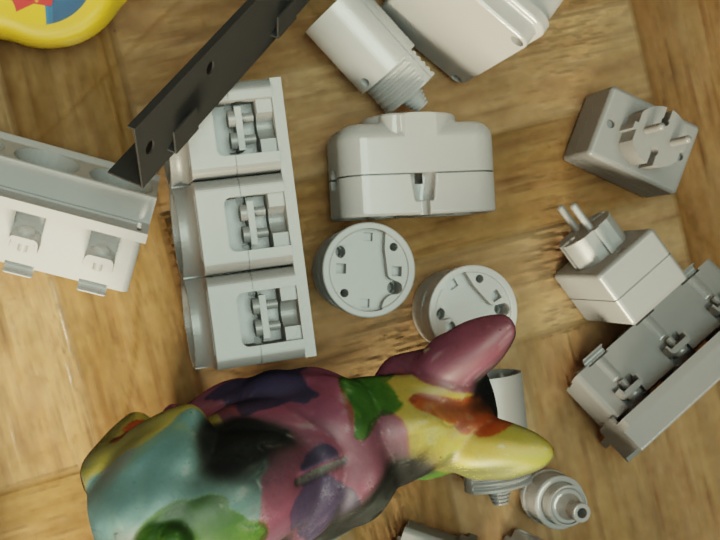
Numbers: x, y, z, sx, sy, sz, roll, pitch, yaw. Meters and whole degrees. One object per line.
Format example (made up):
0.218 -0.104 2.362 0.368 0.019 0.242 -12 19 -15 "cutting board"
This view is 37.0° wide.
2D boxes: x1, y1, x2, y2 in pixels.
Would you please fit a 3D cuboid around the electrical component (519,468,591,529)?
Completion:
0.124 0.144 0.665 0.035 0.061 0.035 0 90 -14 "electrical component"

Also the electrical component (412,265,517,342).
0.062 0.025 0.658 0.055 0.047 0.055 0 90 -14 "electrical component"

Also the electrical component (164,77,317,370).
-0.072 -0.024 0.604 0.062 0.089 0.150 -8 92 -14 "electrical component"

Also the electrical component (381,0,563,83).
0.066 -0.162 0.626 0.078 0.113 0.057 38 79 -11 "electrical component"

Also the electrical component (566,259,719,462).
0.194 0.054 0.678 0.121 0.078 0.063 -39 74 -11 "electrical component"

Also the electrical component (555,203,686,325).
0.150 -0.011 0.670 0.047 0.066 0.076 -40 99 -11 "electrical component"

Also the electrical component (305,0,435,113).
0.010 -0.128 0.648 0.043 0.043 0.081 -45 100 -10 "electrical component"

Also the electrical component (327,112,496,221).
0.030 -0.062 0.647 0.095 0.054 0.059 -3 91 -14 "electrical component"

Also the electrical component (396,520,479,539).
0.036 0.217 0.642 0.063 0.079 0.121 17 86 9 "electrical component"

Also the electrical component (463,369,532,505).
0.083 0.104 0.665 0.043 0.043 0.081 -7 92 -14 "electrical component"

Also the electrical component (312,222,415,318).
0.000 0.000 0.643 0.055 0.047 0.055 0 90 -14 "electrical component"

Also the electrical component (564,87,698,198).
0.178 -0.081 0.671 0.066 0.077 0.047 23 85 -13 "electrical component"

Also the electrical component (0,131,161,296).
-0.178 -0.034 0.591 0.121 0.078 0.063 15 108 -13 "electrical component"

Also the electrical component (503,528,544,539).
0.141 0.212 0.646 0.109 0.109 0.056 26 87 -12 "electrical component"
